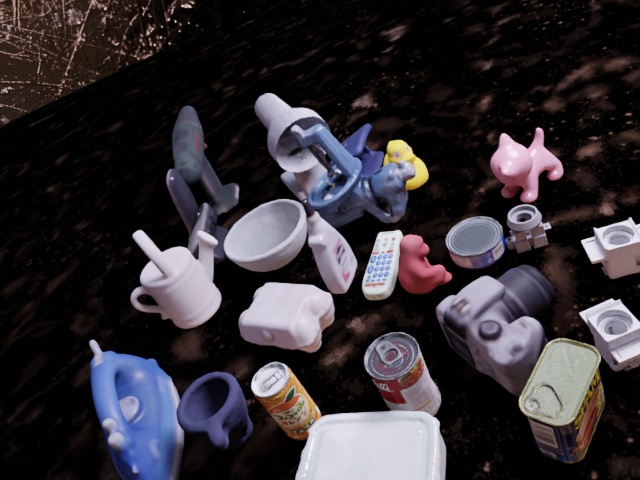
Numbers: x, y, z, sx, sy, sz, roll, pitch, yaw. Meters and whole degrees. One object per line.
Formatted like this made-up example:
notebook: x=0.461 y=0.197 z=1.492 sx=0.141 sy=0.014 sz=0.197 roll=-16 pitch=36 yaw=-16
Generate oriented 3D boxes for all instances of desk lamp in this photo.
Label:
desk lamp: x=-0.050 y=-0.186 z=1.153 sx=0.118 sy=0.214 sz=0.202 roll=-34 pitch=35 yaw=-8

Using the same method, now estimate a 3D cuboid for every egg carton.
egg carton: x=-0.054 y=0.122 z=0.894 sx=0.149 sy=0.070 sz=0.107 roll=0 pitch=44 yaw=34

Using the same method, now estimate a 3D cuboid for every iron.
iron: x=-0.277 y=0.252 z=0.819 sx=0.119 sy=0.142 sz=0.257 roll=-33 pitch=35 yaw=-7

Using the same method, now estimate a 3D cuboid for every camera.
camera: x=0.232 y=0.093 z=0.710 sx=0.137 sy=0.101 sz=0.142 roll=-37 pitch=36 yaw=-12

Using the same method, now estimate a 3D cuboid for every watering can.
watering can: x=-0.259 y=0.053 z=1.011 sx=0.100 sy=0.194 sz=0.173 roll=11 pitch=51 yaw=42

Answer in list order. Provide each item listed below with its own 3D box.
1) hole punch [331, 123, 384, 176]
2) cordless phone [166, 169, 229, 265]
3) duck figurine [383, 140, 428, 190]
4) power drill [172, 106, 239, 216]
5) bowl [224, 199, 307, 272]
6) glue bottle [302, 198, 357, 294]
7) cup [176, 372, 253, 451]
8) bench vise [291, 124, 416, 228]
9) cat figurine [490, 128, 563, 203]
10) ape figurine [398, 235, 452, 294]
hole punch: x=0.065 y=-0.171 z=1.163 sx=0.100 sy=0.091 sz=0.109 roll=-8 pitch=40 yaw=27
cordless phone: x=-0.263 y=-0.039 z=1.137 sx=0.094 sy=0.185 sz=0.147 roll=-23 pitch=35 yaw=8
duck figurine: x=0.152 y=-0.151 z=1.084 sx=0.077 sy=0.086 sz=0.104 roll=-35 pitch=36 yaw=-10
power drill: x=-0.262 y=-0.168 z=1.279 sx=0.075 sy=0.209 sz=0.229 roll=-22 pitch=36 yaw=10
bowl: x=-0.089 y=0.004 z=1.062 sx=0.167 sy=0.075 sz=0.167 roll=-18 pitch=36 yaw=14
glue bottle: x=0.008 y=0.003 z=0.911 sx=0.037 sy=0.173 sz=0.078 roll=-7 pitch=40 yaw=27
cup: x=-0.127 y=0.247 z=0.764 sx=0.092 sy=0.095 sz=0.117 roll=-31 pitch=35 yaw=-4
bench vise: x=0.053 y=-0.127 z=1.004 sx=0.207 sy=0.220 sz=0.121 roll=-21 pitch=36 yaw=10
cat figurine: x=0.320 y=-0.125 z=0.910 sx=0.128 sy=0.118 sz=0.067 roll=-41 pitch=37 yaw=-18
ape figurine: x=0.146 y=0.031 z=0.854 sx=0.076 sy=0.092 sz=0.077 roll=-23 pitch=35 yaw=7
